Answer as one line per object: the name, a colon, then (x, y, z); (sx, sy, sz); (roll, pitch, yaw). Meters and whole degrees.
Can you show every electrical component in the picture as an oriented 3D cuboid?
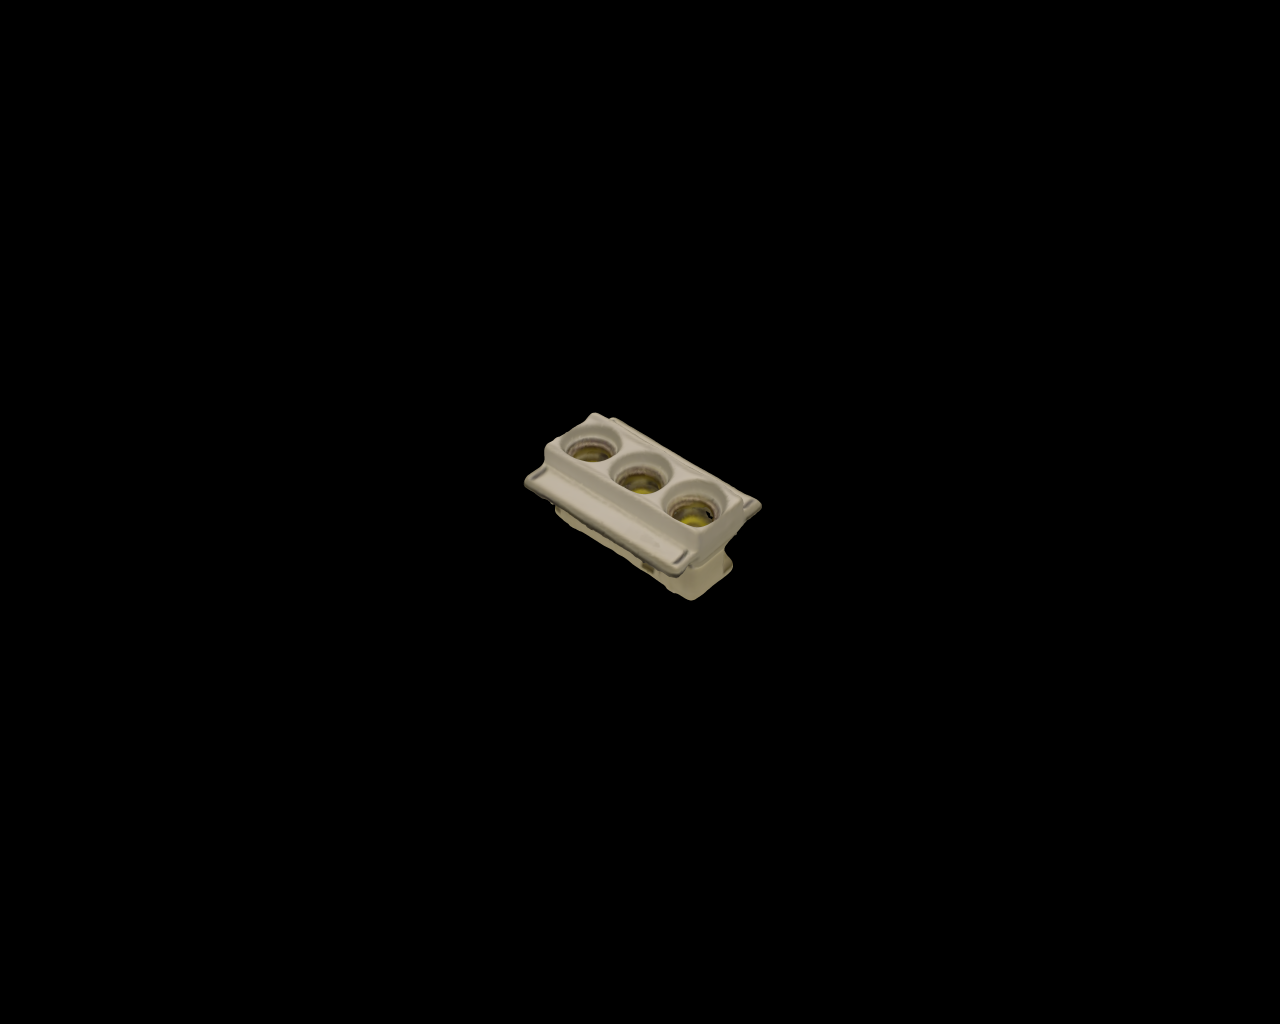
electrical component: (0.001, -0.003, 0.650); (0.121, 0.063, 0.079); (31, 51, 30)
